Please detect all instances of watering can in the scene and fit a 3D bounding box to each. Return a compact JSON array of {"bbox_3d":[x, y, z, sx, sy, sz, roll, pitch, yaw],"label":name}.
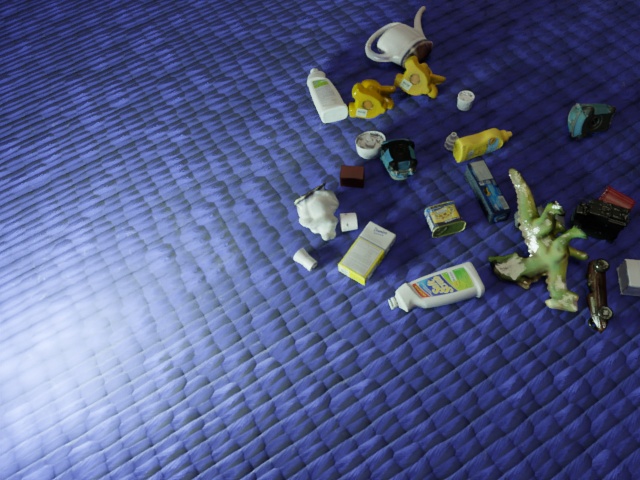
[{"bbox_3d":[0.337,-0.764,1.948,0.351,0.102,0.227,-38,64,-16],"label":"watering can"}]

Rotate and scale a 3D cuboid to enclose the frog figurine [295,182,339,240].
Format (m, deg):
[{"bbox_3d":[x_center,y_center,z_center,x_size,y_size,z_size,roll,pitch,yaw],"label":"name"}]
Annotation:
[{"bbox_3d":[0.005,-0.080,1.581,0.139,0.122,0.159,-35,97,-24],"label":"frog figurine"}]

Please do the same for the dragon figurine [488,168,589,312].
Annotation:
[{"bbox_3d":[0.582,0.017,1.430,0.242,0.121,0.416,-37,67,4],"label":"dragon figurine"}]
